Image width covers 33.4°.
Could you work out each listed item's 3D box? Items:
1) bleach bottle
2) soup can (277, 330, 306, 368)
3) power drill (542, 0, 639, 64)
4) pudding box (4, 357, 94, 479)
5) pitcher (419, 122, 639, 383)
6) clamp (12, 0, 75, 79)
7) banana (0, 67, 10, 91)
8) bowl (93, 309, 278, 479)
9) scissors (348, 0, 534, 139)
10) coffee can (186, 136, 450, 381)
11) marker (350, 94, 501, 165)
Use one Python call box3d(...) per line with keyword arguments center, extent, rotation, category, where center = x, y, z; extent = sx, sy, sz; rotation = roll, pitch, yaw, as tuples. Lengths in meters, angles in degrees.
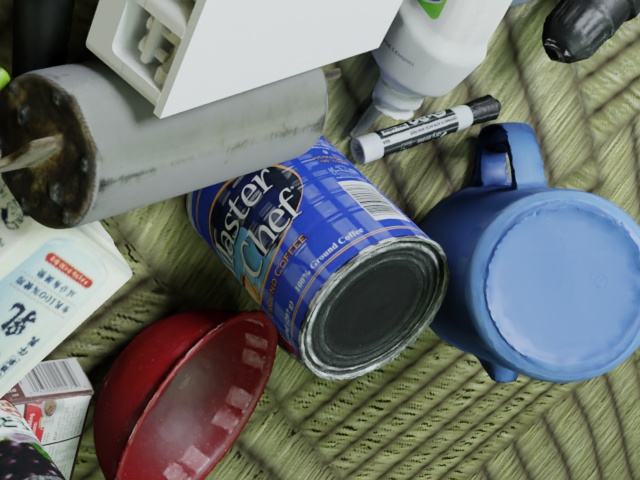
box3d(center=(0.081, -0.183, 0.599), extent=(0.067, 0.103, 0.251), rotation=(-5, 134, -33), category="bleach bottle")
box3d(center=(0.018, 0.037, 0.754), extent=(0.068, 0.069, 0.102), rotation=(8, 119, -44), category="soup can")
box3d(center=(0.188, -0.222, 0.659), extent=(0.184, 0.057, 0.187), rotation=(-49, 144, -10), category="power drill")
box3d(center=(-0.206, 0.125, 0.671), extent=(0.113, 0.039, 0.090), rotation=(-3, 126, -36), category="pudding box")
box3d(center=(0.132, 0.013, 0.697), extent=(0.145, 0.149, 0.243), rotation=(-47, 180, 0), category="pitcher")
box3d(center=(-0.102, -0.145, 0.470), extent=(0.164, 0.036, 0.210), rotation=(-42, 164, -6), category="clamp")
box3d(center=(-0.213, -0.065, 0.426), extent=(0.197, 0.037, 0.069), rotation=(17, 90, -61), category="banana")
box3d(center=(-0.098, 0.103, 0.704), extent=(0.162, 0.055, 0.162), rotation=(-47, 156, -30), category="bowl")
box3d(center=(0.101, -0.142, 0.702), extent=(0.096, 0.016, 0.202), rotation=(12, 117, -45), category="scissors")
box3d(center=(-0.004, 0.001, 0.645), extent=(0.102, 0.140, 0.103), rotation=(-23, 137, -23), category="coffee can")
box3d(center=(0.076, -0.078, 0.738), extent=(0.121, 0.020, 0.020), rotation=(-20, 136, -25), category="marker")
